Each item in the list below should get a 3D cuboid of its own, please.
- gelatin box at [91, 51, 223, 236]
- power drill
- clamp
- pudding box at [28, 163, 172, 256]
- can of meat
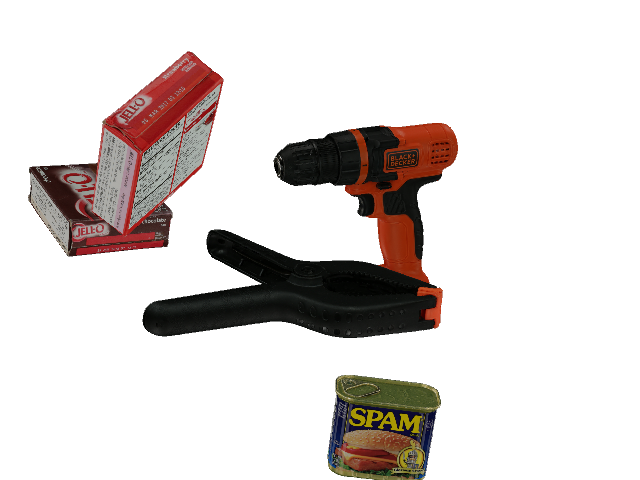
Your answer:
[{"bbox_3d":[-0.094,-0.054,0.607,0.030,0.073,0.089,36,-34,9],"label":"gelatin box"},{"bbox_3d":[0.044,-0.019,1.033,0.184,0.188,0.057,-8,27,-19],"label":"power drill"},{"bbox_3d":[-0.014,0.034,0.807,0.210,0.036,0.164,4,23,4],"label":"clamp"},{"bbox_3d":[-0.190,-0.029,0.912,0.089,0.039,0.114,-5,27,-32],"label":"pudding box"},{"bbox_3d":[0.059,0.184,1.036,0.102,0.084,0.057,7,16,-2],"label":"can of meat"}]
